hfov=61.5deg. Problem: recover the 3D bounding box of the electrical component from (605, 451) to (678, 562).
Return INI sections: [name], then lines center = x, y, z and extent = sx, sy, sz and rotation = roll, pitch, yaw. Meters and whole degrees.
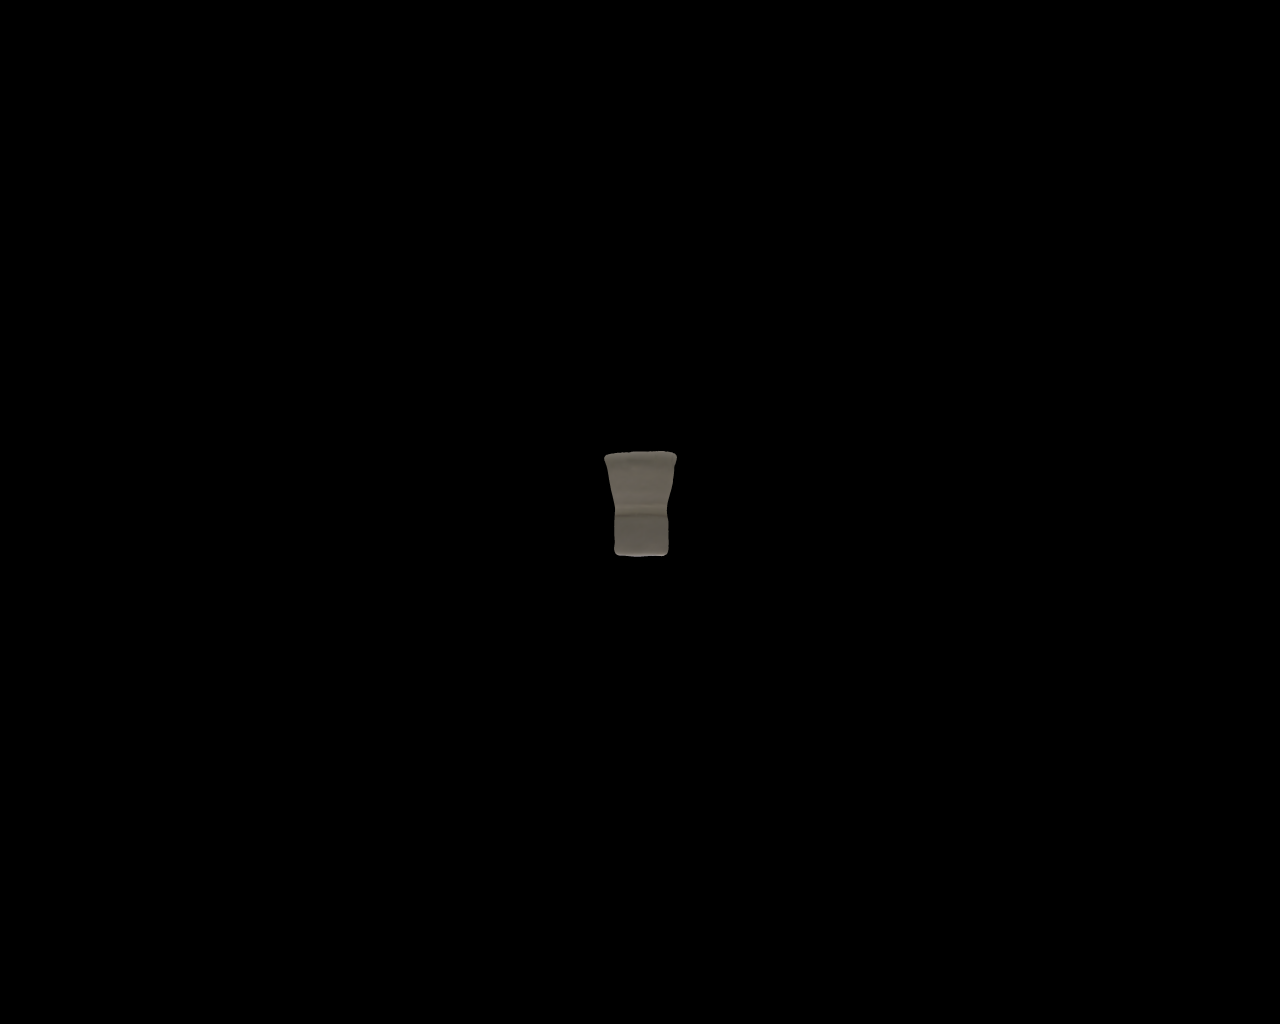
[electrical component]
center = 0.001, -0.003, 0.650
extent = 0.044, 0.065, 0.044
rotation = 0, -2, 0
